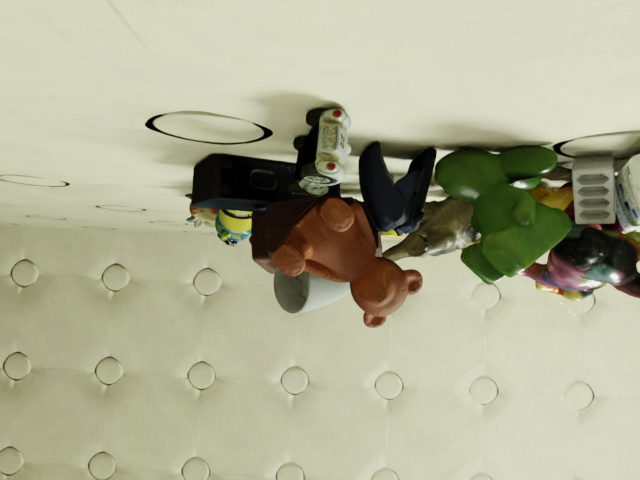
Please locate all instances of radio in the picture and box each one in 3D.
[{"bbox_3d":[-0.086,-0.085,0.883,0.229,0.073,0.131,2,176,-23],"label":"radio"}]

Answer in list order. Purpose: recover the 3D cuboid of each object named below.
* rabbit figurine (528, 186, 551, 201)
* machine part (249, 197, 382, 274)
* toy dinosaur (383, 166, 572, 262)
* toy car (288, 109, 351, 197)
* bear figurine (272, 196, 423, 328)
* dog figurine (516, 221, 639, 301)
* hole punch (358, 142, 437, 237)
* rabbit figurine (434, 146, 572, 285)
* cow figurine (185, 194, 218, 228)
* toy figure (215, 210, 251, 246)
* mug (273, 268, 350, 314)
[{"bbox_3d":[0.408,-0.051,0.967,0.173,0.122,0.163,22,175,-35],"label":"rabbit figurine"},{"bbox_3d":[-0.002,-0.003,0.867,0.202,0.087,0.201,-3,166,7],"label":"machine part"},{"bbox_3d":[0.217,-0.023,0.919,0.198,0.105,0.471,1,162,-41],"label":"toy dinosaur"},{"bbox_3d":[0.000,-0.094,0.622,0.056,0.073,0.202,7,176,-10],"label":"toy car"},{"bbox_3d":[0.045,0.038,0.702,0.120,0.195,0.132,-41,-171,11],"label":"bear figurine"},{"bbox_3d":[0.399,0.034,0.772,0.191,0.108,0.219,26,175,-25],"label":"dog figurine"},{"bbox_3d":[0.094,-0.068,0.725,0.092,0.115,0.142,11,175,-7],"label":"hole punch"},{"bbox_3d":[0.226,-0.053,0.673,0.159,0.170,0.121,-36,171,-2],"label":"rabbit figurine"},{"bbox_3d":[-0.239,-0.069,1.215,0.127,0.085,0.195,-3,179,-14],"label":"cow figurine"},{"bbox_3d":[-0.167,-0.049,1.071,0.089,0.082,0.180,-5,158,-30],"label":"toy figure"},{"bbox_3d":[-0.011,0.069,0.811,0.107,0.081,0.109,-2,158,-39],"label":"mug"}]
